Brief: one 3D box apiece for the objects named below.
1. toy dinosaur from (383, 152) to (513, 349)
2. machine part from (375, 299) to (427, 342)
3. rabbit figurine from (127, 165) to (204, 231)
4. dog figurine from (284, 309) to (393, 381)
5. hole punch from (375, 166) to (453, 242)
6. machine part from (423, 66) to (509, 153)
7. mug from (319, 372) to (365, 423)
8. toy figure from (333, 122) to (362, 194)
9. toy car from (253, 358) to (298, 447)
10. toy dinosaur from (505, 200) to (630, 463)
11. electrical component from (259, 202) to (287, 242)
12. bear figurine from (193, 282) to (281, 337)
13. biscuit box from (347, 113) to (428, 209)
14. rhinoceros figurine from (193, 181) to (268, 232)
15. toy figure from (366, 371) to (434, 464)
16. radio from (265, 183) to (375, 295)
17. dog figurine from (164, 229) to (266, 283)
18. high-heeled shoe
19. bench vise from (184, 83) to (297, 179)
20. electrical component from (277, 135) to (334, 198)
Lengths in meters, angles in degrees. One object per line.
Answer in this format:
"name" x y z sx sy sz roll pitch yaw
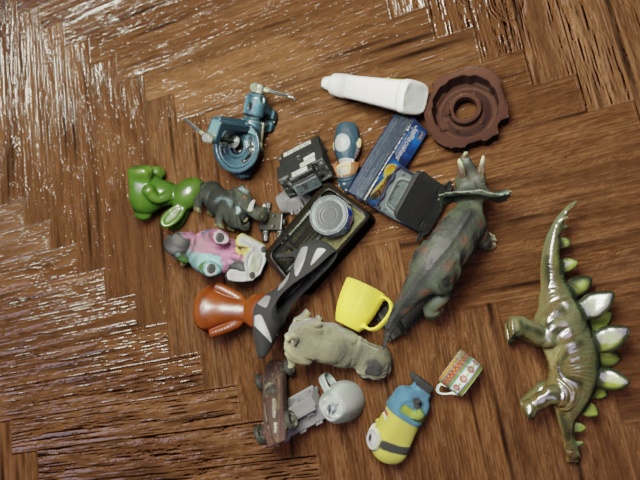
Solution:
"toy dinosaur" 0.231 0.021 1.000 0.131 0.192 0.405 25 72 27
"machine part" 0.183 0.145 1.099 0.139 0.039 0.084 -31 68 13
"rabbit figurine" -0.361 -0.104 1.284 0.170 0.121 0.159 0 85 4
"dog figurine" 0.039 0.220 1.069 0.191 0.172 0.121 14 97 27
"hole punch" 0.189 -0.082 1.105 0.092 0.115 0.142 26 88 56
"machine part" 0.302 -0.268 1.115 0.180 0.056 0.179 -3 82 19
"mug" 0.035 0.317 1.084 0.081 0.107 0.109 -32 75 10
"toy figure" 0.058 -0.180 1.184 0.064 0.058 0.154 -11 77 56
"toy car" -0.095 0.326 1.100 0.089 0.053 0.202 -27 31 14
"toy dinosaur" 0.442 0.169 0.977 0.199 0.105 0.471 -9 88 10
"electrical component" -0.108 -0.041 1.234 0.063 0.021 0.094 0 80 18
"bear figurine" -0.175 0.154 1.192 0.196 0.132 0.120 0 82 0
"biscuit box" 0.143 -0.167 1.140 0.063 0.059 0.202 35 94 47
"rhinoceros figurine" -0.203 -0.077 1.235 0.191 0.073 0.112 25 91 28
"toy figure" 0.161 0.351 1.051 0.089 0.082 0.180 35 91 22
"radio" -0.002 -0.004 1.164 0.131 0.073 0.229 44 96 19
"dog figurine" -0.248 0.030 1.233 0.219 0.191 0.108 5 82 53
"high-heeled shoe" -0.046 0.118 1.072 0.145 0.086 0.248 1 73 29
"bench vise" -0.178 -0.242 1.186 0.129 0.240 0.223 30 108 17
"electrical component" -0.034 -0.155 1.177 0.115 0.058 0.134 -25 38 16
